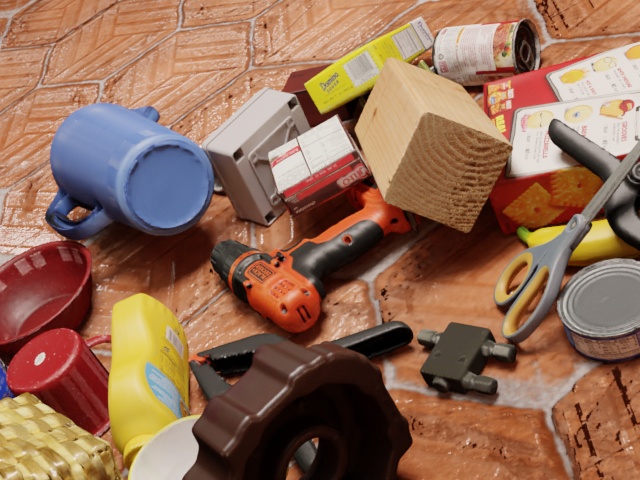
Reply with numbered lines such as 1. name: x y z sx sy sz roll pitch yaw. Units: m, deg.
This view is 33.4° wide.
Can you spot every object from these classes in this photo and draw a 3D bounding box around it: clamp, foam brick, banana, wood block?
1. clamp: -0.027 0.119 0.941 0.210 0.036 0.164 12 50 42
2. foam brick: 0.001 -0.174 1.278 0.078 0.051 0.053 -7 38 25
3. clamp: 0.258 -0.052 0.885 0.120 0.039 0.171 -16 61 25
4. banana: 0.262 -0.012 0.914 0.198 0.037 0.069 -11 41 21
5. wood block: 0.101 -0.097 1.019 0.206 0.090 0.091 -103 35 -66

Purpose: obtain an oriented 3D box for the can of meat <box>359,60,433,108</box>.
1. can of meat: 0.098 -0.141 1.170 0.084 0.057 0.102 -28 34 3

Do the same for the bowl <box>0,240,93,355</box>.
1. bowl: -0.309 0.074 1.169 0.162 0.055 0.162 -18 36 14

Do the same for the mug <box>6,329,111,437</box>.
1. mug: -0.235 0.133 1.022 0.117 0.081 0.093 -31 35 -5

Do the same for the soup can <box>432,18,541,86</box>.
1. soup can: 0.184 -0.207 1.184 0.102 0.068 0.068 2 45 36

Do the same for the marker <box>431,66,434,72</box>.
1. marker: 0.143 -0.201 1.246 0.121 0.020 0.020 -38 36 -14

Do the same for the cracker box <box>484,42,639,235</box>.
1. cracker box: 0.264 -0.101 0.995 0.214 0.072 0.164 -13 40 19

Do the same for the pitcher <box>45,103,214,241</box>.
1. pitcher: -0.216 -0.069 1.189 0.144 0.149 0.243 -2 12 -27

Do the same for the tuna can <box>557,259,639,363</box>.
1. tuna can: 0.235 0.056 0.849 0.086 0.033 0.086 -18 36 14

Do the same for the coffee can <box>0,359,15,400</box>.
1. coffee can: -0.349 0.147 1.030 0.103 0.140 0.103 -18 36 14

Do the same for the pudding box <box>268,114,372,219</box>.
1. pudding box: -0.003 -0.076 1.081 0.090 0.039 0.113 -28 28 5

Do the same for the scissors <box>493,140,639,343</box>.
1. scissors: 0.202 -0.008 0.887 0.202 0.016 0.096 -61 18 4

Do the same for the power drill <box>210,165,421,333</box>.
1. power drill: -0.007 0.001 1.062 0.187 0.057 0.185 -39 34 -13

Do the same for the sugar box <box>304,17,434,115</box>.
1. sugar box: 0.060 -0.201 1.208 0.093 0.048 0.176 -26 10 31

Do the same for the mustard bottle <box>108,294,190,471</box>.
1. mustard bottle: -0.151 0.140 0.945 0.058 0.096 0.191 -22 36 8
